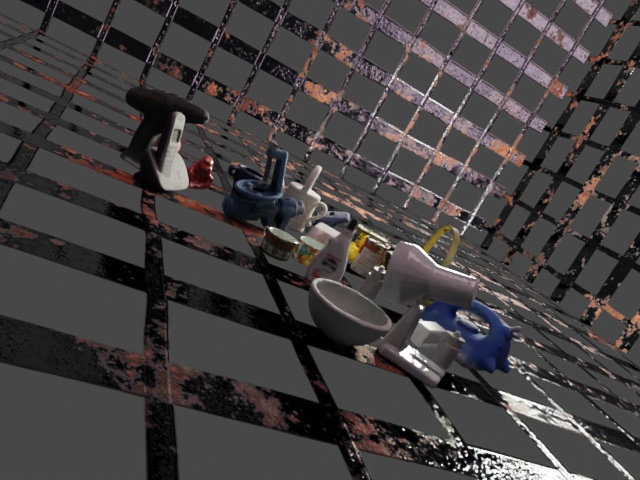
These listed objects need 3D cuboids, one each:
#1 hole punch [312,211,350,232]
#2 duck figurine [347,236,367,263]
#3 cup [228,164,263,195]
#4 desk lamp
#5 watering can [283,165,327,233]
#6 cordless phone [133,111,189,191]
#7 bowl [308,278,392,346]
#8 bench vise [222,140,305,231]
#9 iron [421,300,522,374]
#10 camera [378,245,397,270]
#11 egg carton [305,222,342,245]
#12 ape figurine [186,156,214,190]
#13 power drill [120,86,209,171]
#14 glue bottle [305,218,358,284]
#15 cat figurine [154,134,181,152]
[{"bbox_3d":[0.034,-0.060,1.796,0.101,0.091,0.108,27,13,-7],"label":"hole punch"},{"bbox_3d":[0.123,0.028,1.652,0.078,0.086,0.104,16,18,-44],"label":"duck figurine"},{"bbox_3d":[-0.221,-0.158,1.616,0.118,0.095,0.091,17,17,-43],"label":"cup"},{"bbox_3d":[0.193,0.134,1.096,0.203,0.213,0.118,33,13,17],"label":"desk lamp"},{"bbox_3d":[-0.056,-0.131,1.640,0.173,0.194,0.100,24,13,-20],"label":"watering can"},{"bbox_3d":[-0.342,-0.208,1.344,0.094,0.185,0.148,30,13,7],"label":"cordless phone"},{"bbox_3d":[0.043,0.144,1.049,0.167,0.074,0.167,27,13,-6],"label":"bowl"},{"bbox_3d":[-0.123,-0.136,1.454,0.121,0.219,0.208,38,15,35],"label":"bench vise"},{"bbox_3d":[0.339,0.197,1.331,0.119,0.141,0.257,14,19,-48],"label":"iron"},{"bbox_3d":[0.237,0.063,1.728,0.137,0.101,0.142,20,15,-35],"label":"camera"},{"bbox_3d":[0.014,0.006,1.543,0.107,0.069,0.150,30,13,3],"label":"egg carton"},{"bbox_3d":[-0.313,-0.181,1.512,0.078,0.092,0.076,24,13,-20],"label":"ape figurine"},{"bbox_3d":[-0.399,-0.272,1.417,0.229,0.208,0.076,32,13,15],"label":"power drill"},{"bbox_3d":[0.037,0.027,1.271,0.078,0.173,0.037,28,13,-4],"label":"glue bottle"},{"bbox_3d":[-0.403,-0.248,1.522,0.067,0.117,0.128,27,13,-7],"label":"cat figurine"}]
